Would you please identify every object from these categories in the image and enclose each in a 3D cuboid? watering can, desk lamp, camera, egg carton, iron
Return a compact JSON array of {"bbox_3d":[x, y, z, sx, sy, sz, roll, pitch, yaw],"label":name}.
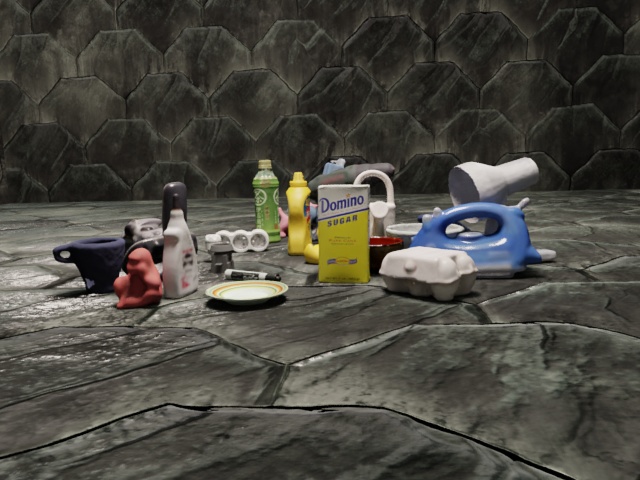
[{"bbox_3d":[0.125,-0.060,1.292,0.101,0.194,0.172,-6,9,-24],"label":"watering can"},{"bbox_3d":[0.371,-0.060,1.177,0.203,0.213,0.117,-4,9,-16],"label":"desk lamp"},{"bbox_3d":[-0.361,0.000,1.294,0.142,0.101,0.137,6,12,43],"label":"camera"},{"bbox_3d":[0.176,0.053,0.941,0.149,0.069,0.107,7,12,44],"label":"egg carton"},{"bbox_3d":[0.275,-0.006,1.077,0.258,0.141,0.118,-1,8,4],"label":"iron"}]

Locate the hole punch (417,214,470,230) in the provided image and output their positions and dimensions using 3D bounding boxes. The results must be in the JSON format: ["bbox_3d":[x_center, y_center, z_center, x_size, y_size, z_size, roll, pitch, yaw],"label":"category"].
[{"bbox_3d":[0.289,-0.020,1.340,0.108,0.091,0.101,6,11,41],"label":"hole punch"}]

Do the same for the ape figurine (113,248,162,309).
[{"bbox_3d":[-0.286,0.059,0.912,0.077,0.092,0.076,4,10,33],"label":"ape figurine"}]

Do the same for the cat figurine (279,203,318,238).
[{"bbox_3d":[-0.062,-0.068,1.644,0.127,0.118,0.067,0,9,14],"label":"cat figurine"}]

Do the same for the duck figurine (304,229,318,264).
[{"bbox_3d":[0.011,0.004,1.246,0.105,0.086,0.077,-8,11,-38],"label":"duck figurine"}]

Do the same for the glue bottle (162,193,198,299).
[{"bbox_3d":[-0.240,0.008,0.971,0.037,0.173,0.078,0,9,13],"label":"glue bottle"}]

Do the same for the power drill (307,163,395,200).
[{"bbox_3d":[0.077,-0.082,1.398,0.228,0.208,0.076,3,10,28],"label":"power drill"}]

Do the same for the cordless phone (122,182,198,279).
[{"bbox_3d":[-0.315,-0.019,1.127,0.093,0.185,0.148,4,10,36],"label":"cordless phone"}]

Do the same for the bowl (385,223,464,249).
[{"bbox_3d":[0.222,0.008,1.220,0.167,0.075,0.167,-2,8,0],"label":"bowl"}]

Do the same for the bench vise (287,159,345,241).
[{"bbox_3d":[0.017,-0.111,1.572,0.121,0.220,0.208,7,12,45],"label":"bench vise"}]

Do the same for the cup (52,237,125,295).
[{"bbox_3d":[-0.398,0.048,0.998,0.118,0.095,0.091,-5,9,-24],"label":"cup"}]
